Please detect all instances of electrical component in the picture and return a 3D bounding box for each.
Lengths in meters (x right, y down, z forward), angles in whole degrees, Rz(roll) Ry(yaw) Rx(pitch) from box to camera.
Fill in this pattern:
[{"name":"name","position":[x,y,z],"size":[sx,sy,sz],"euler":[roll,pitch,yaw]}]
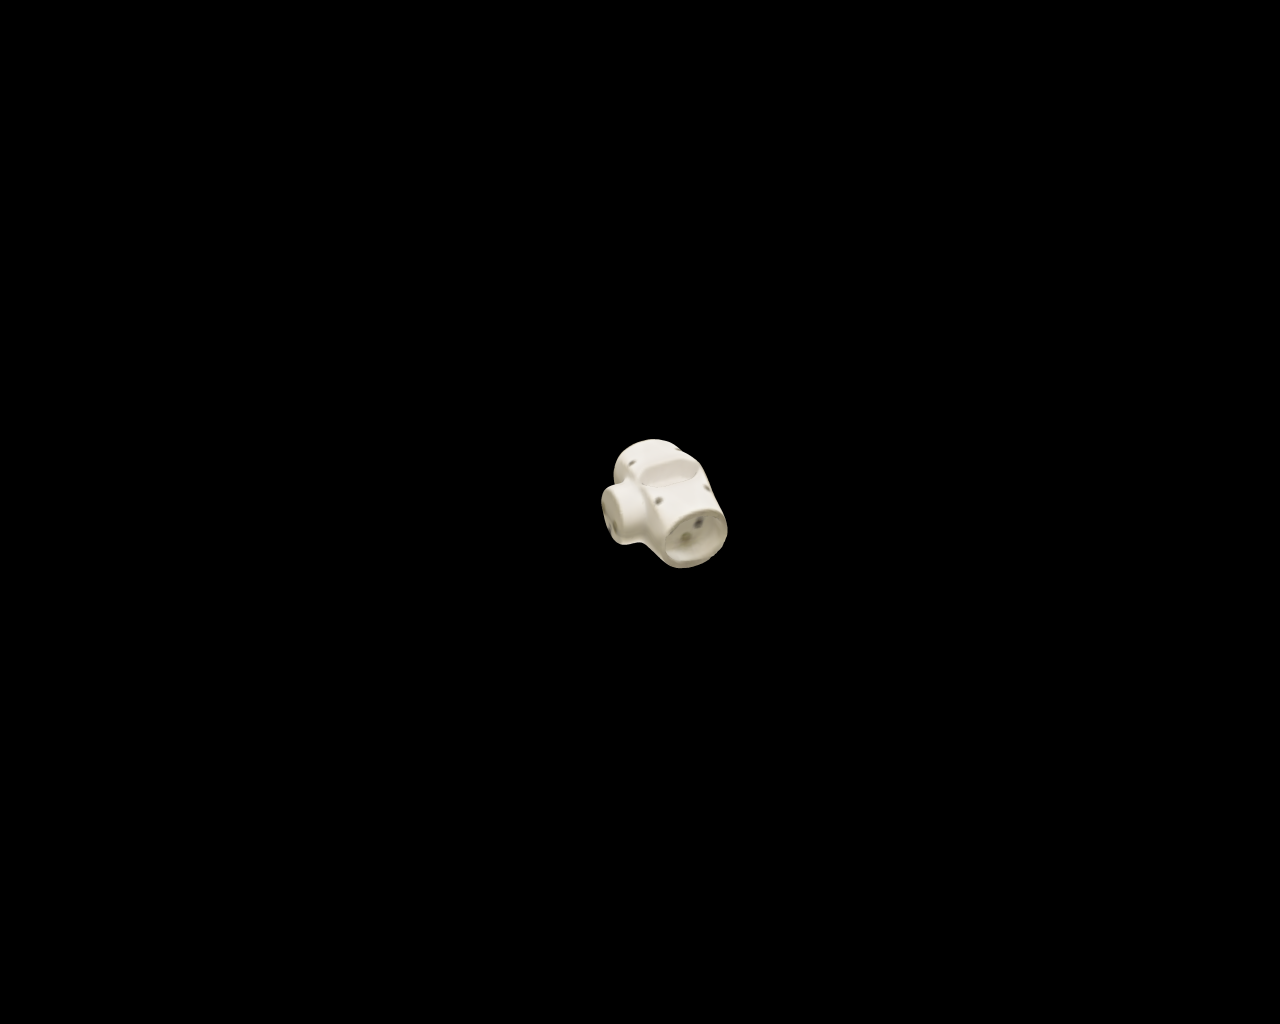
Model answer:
[{"name":"electrical component","position":[0.001,-0.003,0.650],"size":[0.079,0.043,0.077],"euler":[-14,42,-16]}]
